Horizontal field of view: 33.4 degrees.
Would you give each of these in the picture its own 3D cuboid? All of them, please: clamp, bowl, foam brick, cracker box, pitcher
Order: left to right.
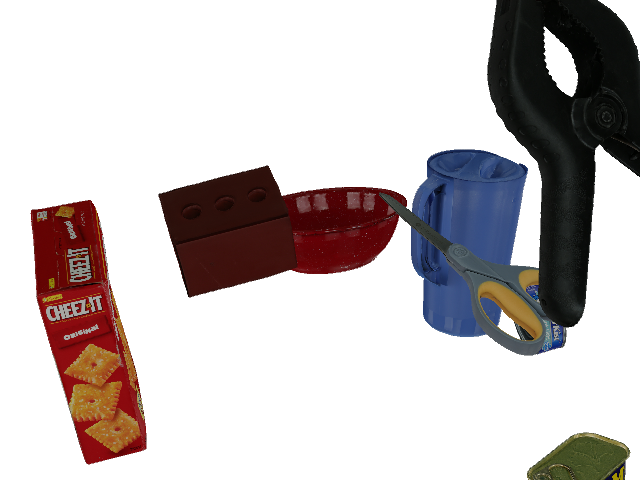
[{"bbox_3d":[-0.235,0.091,1.084,0.072,0.214,0.164,-12,33,-10],"label":"cracker box"},{"bbox_3d":[-0.060,-0.006,0.701,0.078,0.051,0.053,-16,43,-8],"label":"foam brick"},{"bbox_3d":[0.008,-0.007,1.053,0.162,0.055,0.162,-6,16,2],"label":"bowl"},{"bbox_3d":[0.194,0.007,1.452,0.149,0.243,0.145,4,23,4],"label":"pitcher"},{"bbox_3d":[0.123,-0.047,0.512,0.120,0.171,0.039,-36,6,-24],"label":"clamp"}]

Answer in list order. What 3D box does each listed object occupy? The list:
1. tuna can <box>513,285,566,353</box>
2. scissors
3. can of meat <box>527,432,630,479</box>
[{"bbox_3d":[0.245,0.085,1.210,0.033,0.086,0.086,-15,2,-7],"label":"tuna can"},{"bbox_3d":[0.132,0.014,0.863,0.096,0.016,0.202,-12,45,-21],"label":"scissors"},{"bbox_3d":[0.227,0.231,0.938,0.058,0.084,0.101,14,26,41],"label":"can of meat"}]
